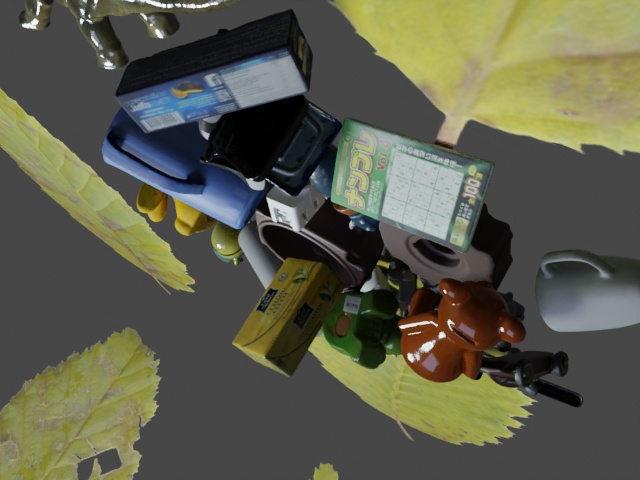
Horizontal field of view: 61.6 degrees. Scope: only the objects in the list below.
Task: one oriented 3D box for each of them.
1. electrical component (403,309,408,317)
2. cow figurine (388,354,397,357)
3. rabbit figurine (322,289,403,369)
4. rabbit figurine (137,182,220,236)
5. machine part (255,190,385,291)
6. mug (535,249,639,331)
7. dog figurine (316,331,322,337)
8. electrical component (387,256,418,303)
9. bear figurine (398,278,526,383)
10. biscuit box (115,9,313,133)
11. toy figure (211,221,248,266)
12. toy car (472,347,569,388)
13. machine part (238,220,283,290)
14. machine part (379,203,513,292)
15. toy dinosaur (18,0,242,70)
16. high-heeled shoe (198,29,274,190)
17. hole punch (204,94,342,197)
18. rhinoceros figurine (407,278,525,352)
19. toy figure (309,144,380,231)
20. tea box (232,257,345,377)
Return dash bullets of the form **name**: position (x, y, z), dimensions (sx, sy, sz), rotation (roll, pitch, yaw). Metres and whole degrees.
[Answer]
- **electrical component**: position (0.213, 0.159, 0.961), dimensions (0.134, 0.058, 0.114), rotation (28, 157, 13)
- **cow figurine**: position (0.135, 0.186, 1.037), dimensions (0.098, 0.068, 0.167), rotation (29, 180, 27)
- **rabbit figurine**: position (0.088, 0.158, 0.892), dimensions (0.170, 0.121, 0.159), rotation (22, 159, -36)
- **rabbit figurine**: position (-0.252, -0.096, 0.975), dimensions (0.173, 0.162, 0.122), rotation (48, 174, 10)
- **machine part**: position (-0.002, -0.003, 0.871), dimensions (0.202, 0.087, 0.201), rotation (31, 160, 10)
- **mug**: position (0.293, 0.046, 0.569), dimensions (0.107, 0.081, 0.109), rotation (-11, 125, 48)
- **dog figurine**: position (-0.028, 0.075, 1.078), dimensions (0.121, 0.172, 0.191), rotation (31, -153, -49)
- **electrical component**: position (0.125, 0.053, 0.816), dimensions (0.045, 0.078, 0.102), rotation (7, -168, 8)
- **bear figurine**: position (0.173, 0.095, 0.665), dimensions (0.120, 0.132, 0.195), rotation (30, 141, 9)
- **biscuit box**: position (-0.111, -0.170, 0.559), dimensions (0.203, 0.063, 0.059), rotation (-9, 145, 19)
- **toy figure**: position (-0.195, 0.007, 1.171), dimensions (0.082, 0.089, 0.180), rotation (28, 158, -6)
- **toy car**: position (0.295, 0.190, 0.796), dimensions (0.089, 0.053, 0.202), rotation (0, 176, 42)
- **machine part**: position (-0.089, 0.040, 1.012), dimensions (0.243, 0.079, 0.079), rotation (54, 176, 39)
- **machine part**: position (0.158, 0.003, 0.688), dimensions (0.179, 0.056, 0.179), rotation (30, 159, 13)
- **toy dinosaur**: position (-0.235, -0.284, 0.557), dimensions (0.472, 0.105, 0.198), rotation (21, 153, 18)
- **high-heeled shoe**: position (-0.081, -0.152, 0.696), dimensions (0.145, 0.086, 0.248), rotation (7, 148, -12)
- **hole punch**: position (-0.051, -0.123, 0.620), dimensions (0.116, 0.142, 0.092), rotation (42, -164, 34)
- **rhinoceros figurine**: position (0.213, 0.107, 0.818), dimensions (0.112, 0.073, 0.190), rotation (43, 157, -28)
- **toy figure**: position (0.037, -0.067, 0.709), dimensions (0.064, 0.058, 0.154), rotation (19, 161, 47)
- **tea box**: position (-0.047, 0.115, 0.838), dimensions (0.098, 0.169, 0.068), rotation (5, 147, 49)
